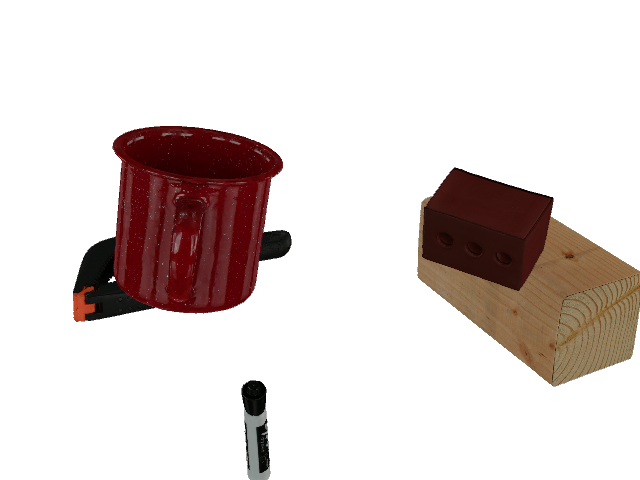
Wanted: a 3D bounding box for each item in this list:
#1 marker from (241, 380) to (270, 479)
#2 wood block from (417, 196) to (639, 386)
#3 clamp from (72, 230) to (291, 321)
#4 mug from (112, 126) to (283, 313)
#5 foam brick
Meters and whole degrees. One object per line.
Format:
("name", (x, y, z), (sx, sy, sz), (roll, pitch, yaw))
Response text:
("marker", (-0.050, 0.150, 0.833), (0.020, 0.020, 0.121), (0, -44, -1))
("wood block", (0.183, 0.032, 0.970), (0.090, 0.090, 0.206), (-14, 31, -25))
("clamp", (-0.151, 0.009, 0.960), (0.165, 0.036, 0.209), (27, 39, 31))
("mug", (-0.071, -0.007, 0.586), (0.093, 0.081, 0.117), (6, 22, -8))
("foam brick", (0.119, -0.008, 0.764), (0.078, 0.053, 0.051), (19, 47, 22))
